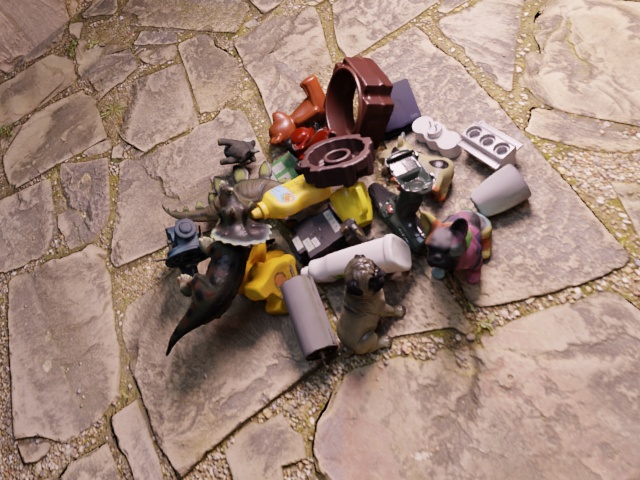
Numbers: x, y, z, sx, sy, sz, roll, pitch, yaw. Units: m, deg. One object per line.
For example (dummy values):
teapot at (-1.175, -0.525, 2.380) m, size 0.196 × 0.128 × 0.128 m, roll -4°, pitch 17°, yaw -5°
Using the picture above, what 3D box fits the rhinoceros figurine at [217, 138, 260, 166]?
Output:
rhinoceros figurine at (-0.220, -0.242, 1.450) m, size 0.112 × 0.190 × 0.073 m, roll -8°, pitch 100°, yaw -2°

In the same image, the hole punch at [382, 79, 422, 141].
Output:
hole punch at (0.192, -0.329, 1.353) m, size 0.142 × 0.092 × 0.116 m, roll -19°, pitch 57°, yaw 11°

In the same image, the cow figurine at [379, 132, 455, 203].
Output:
cow figurine at (0.219, -0.172, 1.241) m, size 0.195 × 0.085 × 0.127 m, roll 22°, pitch 78°, yaw 37°

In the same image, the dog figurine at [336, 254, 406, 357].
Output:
dog figurine at (0.070, 0.134, 1.054) m, size 0.121 × 0.190 × 0.172 m, roll 15°, pitch 70°, yaw 33°

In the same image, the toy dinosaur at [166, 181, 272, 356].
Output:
toy dinosaur at (-0.223, 0.083, 1.166) m, size 0.192 × 0.131 × 0.404 m, roll 4°, pitch 75°, yaw 66°

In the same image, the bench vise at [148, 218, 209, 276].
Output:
bench vise at (-0.321, 0.061, 1.317) m, size 0.129 × 0.223 × 0.240 m, roll -11°, pitch 71°, yaw -32°

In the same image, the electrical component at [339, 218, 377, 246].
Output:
electrical component at (0.087, -0.011, 1.179) m, size 0.045 × 0.102 × 0.078 m, roll -38°, pitch 30°, yaw 22°

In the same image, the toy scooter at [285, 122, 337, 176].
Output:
toy scooter at (-0.018, -0.247, 1.365) m, size 0.135 × 0.075 × 0.184 m, roll -44°, pitch 35°, yaw 18°

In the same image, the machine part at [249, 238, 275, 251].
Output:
machine part at (-0.182, 0.028, 1.326) m, size 0.139 × 0.084 × 0.039 m, roll -30°, pitch 80°, yaw 22°

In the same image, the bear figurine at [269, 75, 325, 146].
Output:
bear figurine at (-0.073, -0.346, 1.473) m, size 0.196 × 0.131 × 0.120 m, roll -28°, pitch 14°, yaw 3°

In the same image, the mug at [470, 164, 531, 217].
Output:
mug at (0.369, -0.102, 1.130) m, size 0.107 × 0.080 × 0.110 m, roll -33°, pitch 27°, yaw 7°

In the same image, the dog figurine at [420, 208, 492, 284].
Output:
dog figurine at (0.261, -0.012, 1.035) m, size 0.109 × 0.219 × 0.191 m, roll 13°, pitch 68°, yaw 28°

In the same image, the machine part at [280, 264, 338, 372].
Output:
machine part at (-0.024, 0.162, 1.134) m, size 0.079 × 0.079 × 0.243 m, roll -27°, pitch 65°, yaw 9°

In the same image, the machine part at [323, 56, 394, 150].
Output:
machine part at (0.088, -0.331, 1.330) m, size 0.087 × 0.200 × 0.202 m, roll -4°, pitch 47°, yaw -24°

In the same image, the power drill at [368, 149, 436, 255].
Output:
power drill at (0.169, -0.093, 1.142) m, size 0.086 × 0.207 × 0.232 m, roll -19°, pitch 58°, yaw -19°

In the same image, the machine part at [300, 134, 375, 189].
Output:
machine part at (0.042, -0.180, 1.228) m, size 0.179 × 0.055 × 0.179 m, roll -12°, pitch 34°, yaw 8°

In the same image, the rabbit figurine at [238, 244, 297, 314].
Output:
rabbit figurine at (-0.142, 0.081, 1.244) m, size 0.173 × 0.121 × 0.162 m, roll -7°, pitch 63°, yaw 45°

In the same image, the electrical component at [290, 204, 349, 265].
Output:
electrical component at (-0.003, -0.004, 1.261) m, size 0.134 × 0.058 × 0.115 m, roll -33°, pitch 50°, yaw 5°

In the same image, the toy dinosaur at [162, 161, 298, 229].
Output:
toy dinosaur at (-0.206, -0.092, 1.385) m, size 0.472 × 0.105 × 0.198 m, roll -12°, pitch 56°, yaw 11°
